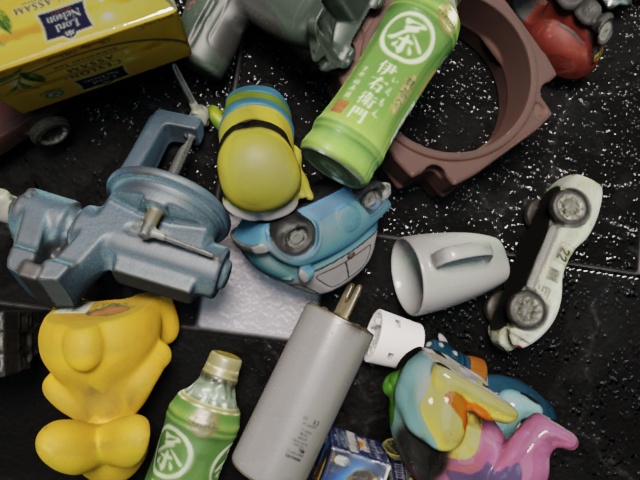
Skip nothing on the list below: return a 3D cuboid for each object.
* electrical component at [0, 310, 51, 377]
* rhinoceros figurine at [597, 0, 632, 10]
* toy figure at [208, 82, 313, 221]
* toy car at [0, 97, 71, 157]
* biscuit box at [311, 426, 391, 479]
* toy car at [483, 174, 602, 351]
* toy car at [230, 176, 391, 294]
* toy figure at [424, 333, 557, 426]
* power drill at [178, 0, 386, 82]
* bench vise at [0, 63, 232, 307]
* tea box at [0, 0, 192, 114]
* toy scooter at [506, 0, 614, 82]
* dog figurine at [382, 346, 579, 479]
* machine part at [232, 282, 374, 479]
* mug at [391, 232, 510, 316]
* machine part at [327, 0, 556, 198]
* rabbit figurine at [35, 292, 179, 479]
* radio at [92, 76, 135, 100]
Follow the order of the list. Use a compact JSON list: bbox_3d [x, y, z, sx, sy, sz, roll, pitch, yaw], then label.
[{"bbox_3d":[-0.318,0.094,0.474,0.115,0.134,0.058,-6,84,-4],"label":"electrical component"},{"bbox_3d":[0.325,-0.321,0.613,0.190,0.073,0.112,3,83,-5],"label":"rhinoceros figurine"},{"bbox_3d":[-0.062,-0.093,0.505,0.082,0.089,0.180,-18,45,11],"label":"toy figure"},{"bbox_3d":[-0.338,-0.101,0.532,0.202,0.053,0.089,-33,78,-4],"label":"toy car"},{"bbox_3d":[0.006,0.290,0.514,0.059,0.063,0.202,18,88,-2],"label":"biscuit box"},{"bbox_3d":[0.233,0.024,0.566,0.056,0.073,0.201,26,82,-2],"label":"toy car"},{"bbox_3d":[-0.001,-0.002,0.541,0.162,0.109,0.102,-26,113,-19],"label":"toy car"},{"bbox_3d":[0.167,0.155,0.552,0.154,0.064,0.058,30,90,-3],"label":"toy figure"},{"bbox_3d":[-0.040,-0.259,0.532,0.208,0.086,0.232,26,88,25],"label":"power drill"},{"bbox_3d":[-0.176,-0.044,0.514,0.224,0.128,0.240,11,60,9],"label":"bench vise"},{"bbox_3d":[-0.205,-0.177,0.459,0.170,0.098,0.068,-23,89,-5],"label":"tea box"},{"bbox_3d":[0.241,-0.252,0.566,0.184,0.135,0.075,42,80,-2],"label":"toy scooter"},{"bbox_3d":[0.112,0.224,0.462,0.191,0.108,0.219,26,89,-5],"label":"dog figurine"},{"bbox_3d":[-0.016,0.152,0.526,0.079,0.079,0.243,28,81,-3],"label":"machine part"},{"bbox_3d":[0.139,0.024,0.546,0.107,0.109,0.081,-9,65,-16],"label":"mug"},{"bbox_3d":[0.125,-0.164,0.570,0.201,0.087,0.201,-35,88,-9],"label":"machine part"},{"bbox_3d":[-0.186,0.145,0.487,0.122,0.162,0.173,-2,102,-18],"label":"rabbit figurine"},{"bbox_3d":[-0.270,-0.265,0.545,0.229,0.073,0.131,39,84,-2],"label":"radio"}]
